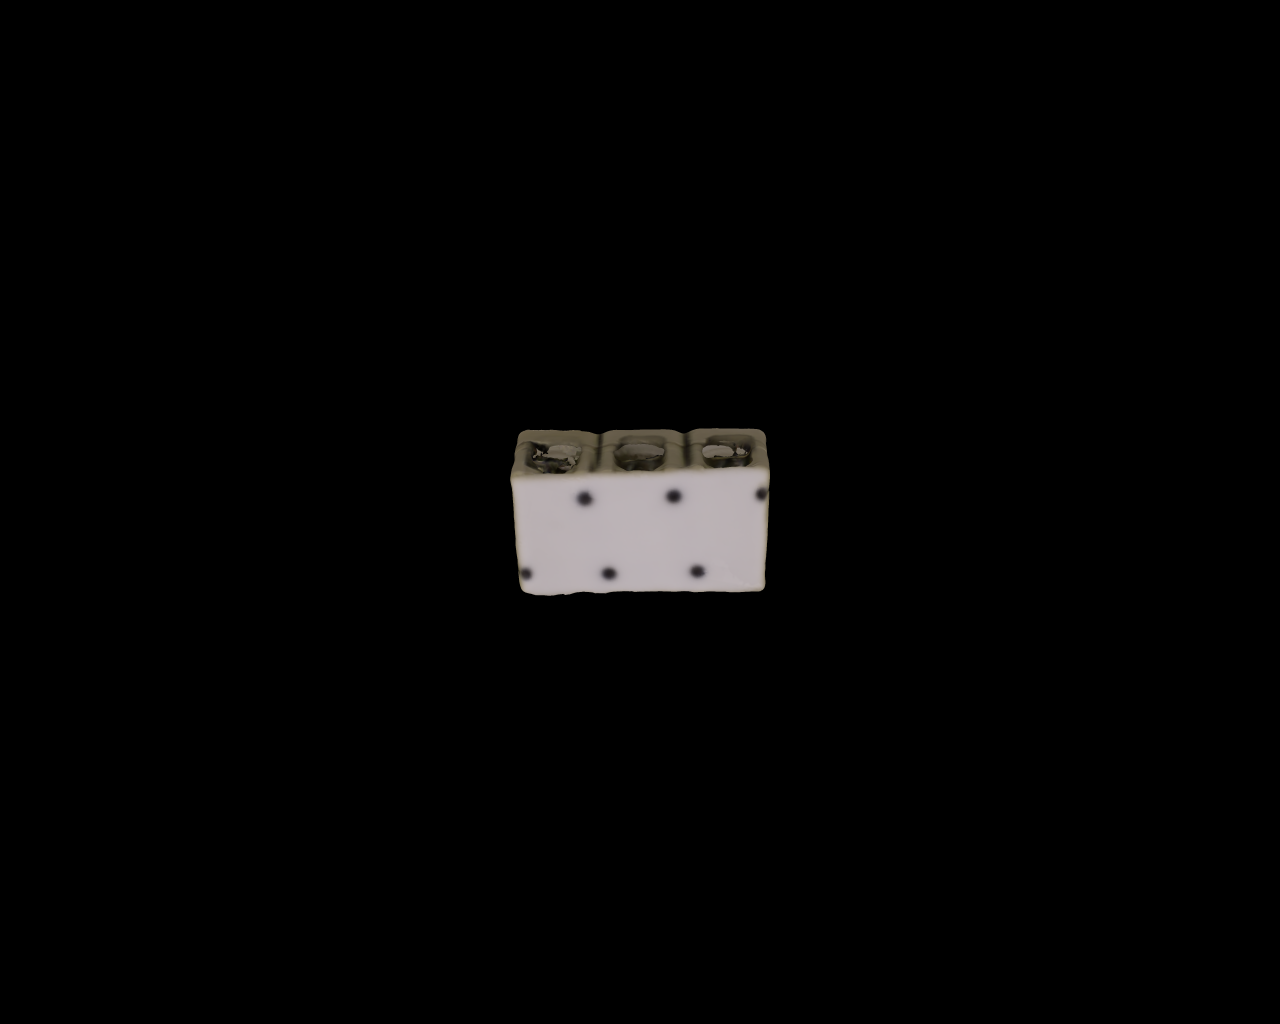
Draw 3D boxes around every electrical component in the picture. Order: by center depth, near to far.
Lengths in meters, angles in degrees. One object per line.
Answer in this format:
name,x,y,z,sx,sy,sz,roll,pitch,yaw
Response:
electrical component,0.001,-0.003,0.650,0.150,0.089,0.062,0,32,0
